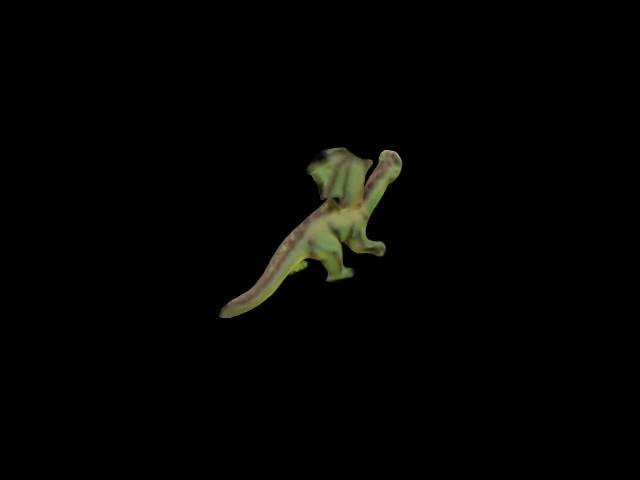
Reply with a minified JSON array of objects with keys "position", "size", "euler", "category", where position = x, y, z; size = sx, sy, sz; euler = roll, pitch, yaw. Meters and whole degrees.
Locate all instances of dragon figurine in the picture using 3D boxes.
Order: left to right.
[{"position":[0.003,-0.043,0.850],"size":[0.415,0.237,0.123],"euler":[-29,43,-35],"category":"dragon figurine"}]
